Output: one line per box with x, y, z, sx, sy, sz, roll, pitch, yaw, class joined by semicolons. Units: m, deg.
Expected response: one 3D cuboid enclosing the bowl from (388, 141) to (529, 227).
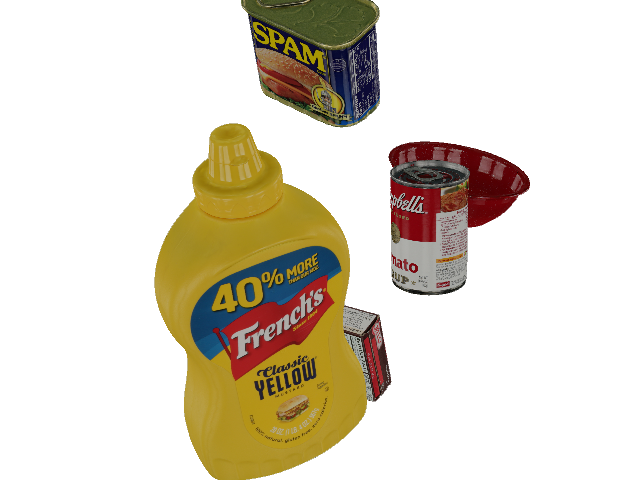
0.152;-0.059;1.211;0.162;0.055;0.162;8;25;-4;bowl

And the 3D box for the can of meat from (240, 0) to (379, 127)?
-0.005;-0.140;0.787;0.102;0.084;0.057;30;59;28;can of meat

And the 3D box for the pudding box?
0.011;0.104;1.065;0.114;0.090;0.039;13;41;30;pudding box

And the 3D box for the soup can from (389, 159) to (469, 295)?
0.095;-0.012;0.928;0.068;0.102;0.068;-2;22;0;soup can

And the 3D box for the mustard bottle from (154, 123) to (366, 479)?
-0.030;0.029;0.526;0.096;0.191;0.058;-20;38;-16;mustard bottle
